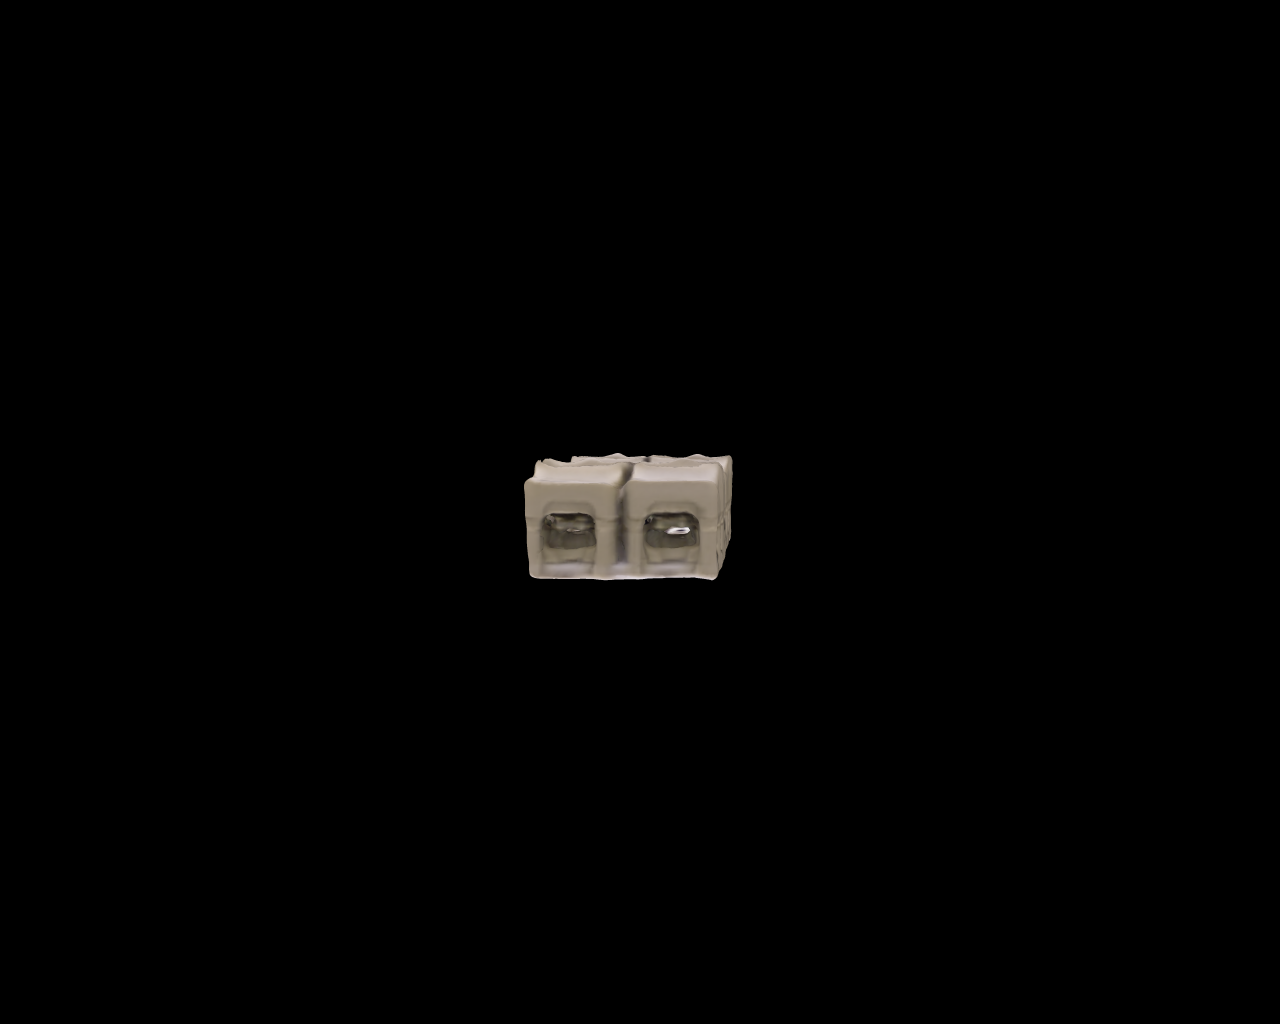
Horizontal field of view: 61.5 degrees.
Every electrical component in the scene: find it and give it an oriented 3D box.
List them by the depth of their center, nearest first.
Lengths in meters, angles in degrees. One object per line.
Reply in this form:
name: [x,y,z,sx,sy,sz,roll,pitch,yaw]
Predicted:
electrical component: [0.001,-0.003,0.650,0.105,0.060,0.186,1,5,7]
